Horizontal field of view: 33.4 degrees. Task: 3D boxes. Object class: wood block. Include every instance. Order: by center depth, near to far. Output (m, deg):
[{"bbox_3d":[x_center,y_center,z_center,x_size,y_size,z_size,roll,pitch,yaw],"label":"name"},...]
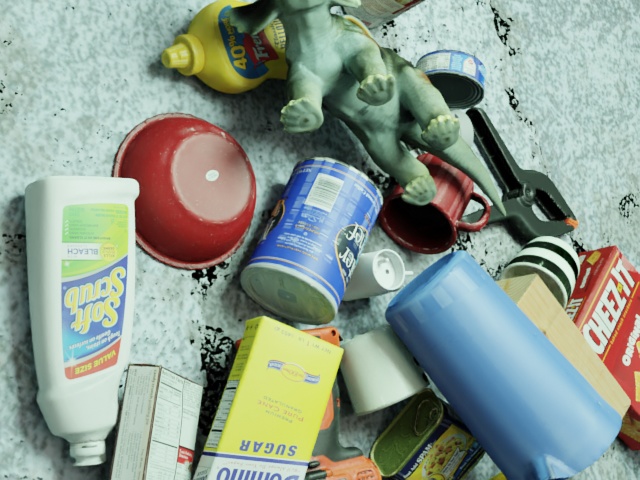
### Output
[{"bbox_3d":[0.262,0.150,1.256,0.206,0.090,0.090,52,56,-15],"label":"wood block"}]

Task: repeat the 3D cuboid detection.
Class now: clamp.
[{"bbox_3d":[0.244,-0.065,1.327,0.209,0.036,0.164,19,68,-34],"label":"clamp"}]

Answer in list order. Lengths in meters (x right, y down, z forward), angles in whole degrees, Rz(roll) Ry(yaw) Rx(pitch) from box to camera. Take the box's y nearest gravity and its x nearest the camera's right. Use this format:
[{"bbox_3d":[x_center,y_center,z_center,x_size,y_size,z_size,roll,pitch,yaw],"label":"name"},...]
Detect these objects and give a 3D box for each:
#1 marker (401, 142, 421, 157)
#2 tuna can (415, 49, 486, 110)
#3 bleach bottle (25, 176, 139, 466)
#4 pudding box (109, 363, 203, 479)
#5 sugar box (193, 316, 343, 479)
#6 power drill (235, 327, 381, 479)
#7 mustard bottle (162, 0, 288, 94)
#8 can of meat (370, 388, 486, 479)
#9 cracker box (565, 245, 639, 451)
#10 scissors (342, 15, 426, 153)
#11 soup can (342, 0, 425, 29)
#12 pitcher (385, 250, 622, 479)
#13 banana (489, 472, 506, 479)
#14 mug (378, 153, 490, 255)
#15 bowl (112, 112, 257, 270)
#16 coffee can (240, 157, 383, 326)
[{"bbox_3d":[0.085,-0.145,1.242,0.020,0.020,0.121,-32,98,-37],"label":"marker"},{"bbox_3d":[0.153,-0.189,1.259,0.086,0.086,0.033,23,65,-30],"label":"tuna can"},{"bbox_3d":[-0.206,0.072,0.950,0.102,0.068,0.251,0,82,-38],"label":"bleach bottle"},{"bbox_3d":[-0.146,0.174,0.957,0.090,0.039,0.113,44,47,-62],"label":"pudding box"},{"bbox_3d":[-0.048,0.169,0.989,0.093,0.048,0.176,24,70,-20],"label":"sugar box"},{"bbox_3d":[-0.032,0.185,1.054,0.184,0.057,0.187,-5,84,-34],"label":"power drill"},{"bbox_3d":[-0.081,-0.203,1.109,0.191,0.058,0.096,-19,94,-37],"label":"mustard bottle"},{"bbox_3d":[0.119,0.220,1.133,0.083,0.057,0.102,34,100,-29],"label":"can of meat"},{"bbox_3d":[0.389,0.138,1.363,0.213,0.072,0.164,47,56,-18],"label":"cracker box"},{"bbox_3d":[0.057,-0.157,1.210,0.096,0.016,0.202,-29,95,-21],"label":"scissors"},{"bbox_3d":[0.079,-0.288,1.218,0.068,0.102,0.068,9,74,-34],"label":"soup can"},{"bbox_3d":[0.183,0.129,1.094,0.145,0.149,0.243,-40,91,-17],"label":"pitcher"},{"bbox_3d":[0.205,0.279,1.200,0.197,0.070,0.037,-13,59,-46],"label":"banana"},{"bbox_3d":[0.134,-0.041,1.198,0.081,0.117,0.093,-58,152,-36],"label":"mug"},{"bbox_3d":[-0.119,-0.055,1.047,0.161,0.055,0.162,10,73,-35],"label":"bowl"},{"bbox_3d":[-0.007,0.001,1.085,0.102,0.103,0.140,38,59,-24],"label":"coffee can"}]
